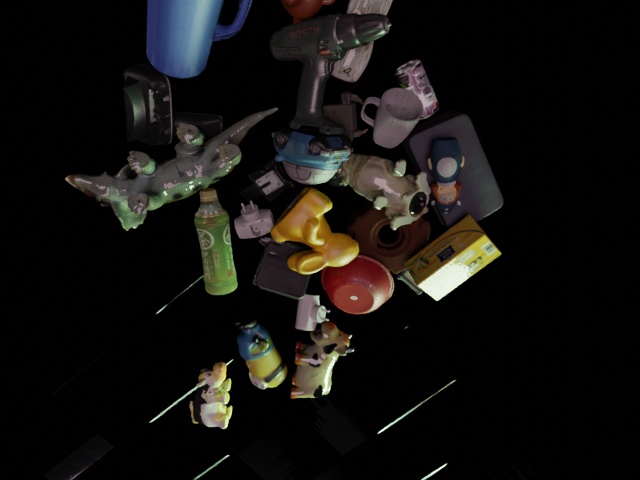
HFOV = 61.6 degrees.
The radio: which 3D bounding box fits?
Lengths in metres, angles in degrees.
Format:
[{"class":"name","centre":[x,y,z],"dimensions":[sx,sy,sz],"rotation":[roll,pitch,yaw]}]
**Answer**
[{"class":"radio","centre":[0.273,-0.141,1.097],"dimensions":[0.131,0.073,0.229],"rotation":[-28,111,6]}]

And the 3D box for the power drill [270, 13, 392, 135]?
[{"class":"power drill","centre":[0.013,-0.296,0.966],"dimensions":[0.232,0.086,0.207],"rotation":[12,115,28]}]

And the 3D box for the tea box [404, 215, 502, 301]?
[{"class":"tea box","centre":[0.272,0.039,1.104],"dimensions":[0.169,0.068,0.098],"rotation":[-37,136,15]}]

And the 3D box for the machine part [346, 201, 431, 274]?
[{"class":"machine part","centre":[0.146,-0.013,1.145],"dimensions":[0.179,0.056,0.179],"rotation":[-1,110,-2]}]

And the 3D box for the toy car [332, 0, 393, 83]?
[{"class":"toy car","centre":[0.075,-0.396,0.999],"dimensions":[0.073,0.056,0.201],"rotation":[19,108,-10]}]

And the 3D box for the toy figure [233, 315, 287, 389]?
[{"class":"toy figure","centre":[-0.133,0.254,1.214],"dimensions":[0.089,0.082,0.180],"rotation":[-15,108,4]}]

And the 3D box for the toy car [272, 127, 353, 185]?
[{"class":"toy car","centre":[-0.015,-0.157,1.025],"dimensions":[0.109,0.162,0.102],"rotation":[-16,120,-43]}]

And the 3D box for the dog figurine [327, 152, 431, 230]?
[{"class":"dog figurine","centre":[0.110,-0.113,1.070],"dimensions":[0.121,0.191,0.172],"rotation":[-51,132,-6]}]

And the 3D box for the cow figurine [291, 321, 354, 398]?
[{"class":"cow figurine","centre":[0.004,0.273,1.226],"dimensions":[0.127,0.085,0.194],"rotation":[7,112,-6]}]

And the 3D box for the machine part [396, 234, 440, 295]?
[{"class":"machine part","centre":[0.240,0.054,1.186],"dimensions":[0.084,0.039,0.139],"rotation":[39,106,-7]}]

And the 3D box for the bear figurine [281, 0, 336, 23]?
[{"class":"bear figurine","centre":[-0.074,-0.459,0.934],"dimensions":[0.120,0.132,0.195],"rotation":[-27,108,38]}]

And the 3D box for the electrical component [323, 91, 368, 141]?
[{"class":"electrical component","centre":[0.049,-0.240,1.064],"dimensions":[0.078,0.045,0.102],"rotation":[-2,110,27]}]

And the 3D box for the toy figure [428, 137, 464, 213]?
[{"class":"toy figure","centre":[0.242,-0.120,1.035],"dimensions":[0.064,0.058,0.154],"rotation":[10,117,35]}]

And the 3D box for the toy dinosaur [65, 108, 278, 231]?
[{"class":"toy dinosaur","centre":[-0.265,-0.134,1.034],"dimensions":[0.405,0.192,0.131],"rotation":[-23,94,-11]}]

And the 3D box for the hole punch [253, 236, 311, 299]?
[{"class":"hole punch","centre":[-0.079,0.062,1.153],"dimensions":[0.142,0.092,0.115],"rotation":[19,78,-8]}]

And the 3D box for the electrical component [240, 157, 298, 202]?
[{"class":"electrical component","centre":[-0.105,-0.119,1.090],"dimensions":[0.119,0.048,0.074],"rotation":[-29,110,38]}]

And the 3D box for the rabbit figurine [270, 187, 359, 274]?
[{"class":"rabbit figurine","centre":[-0.002,-0.003,1.078],"dimensions":[0.173,0.122,0.162],"rotation":[37,80,-16]}]

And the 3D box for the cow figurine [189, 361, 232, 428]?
[{"class":"cow figurine","centre":[-0.257,0.356,1.252],"dimensions":[0.098,0.068,0.167],"rotation":[2,109,2]}]

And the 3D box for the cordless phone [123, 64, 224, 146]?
[{"class":"cordless phone","centre":[-0.273,-0.249,1.015],"dimensions":[0.184,0.089,0.146],"rotation":[0,127,-14]}]

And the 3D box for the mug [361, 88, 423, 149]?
[{"class":"mug","centre":[0.131,-0.229,1.038],"dimensions":[0.110,0.081,0.107],"rotation":[12,149,-5]}]
